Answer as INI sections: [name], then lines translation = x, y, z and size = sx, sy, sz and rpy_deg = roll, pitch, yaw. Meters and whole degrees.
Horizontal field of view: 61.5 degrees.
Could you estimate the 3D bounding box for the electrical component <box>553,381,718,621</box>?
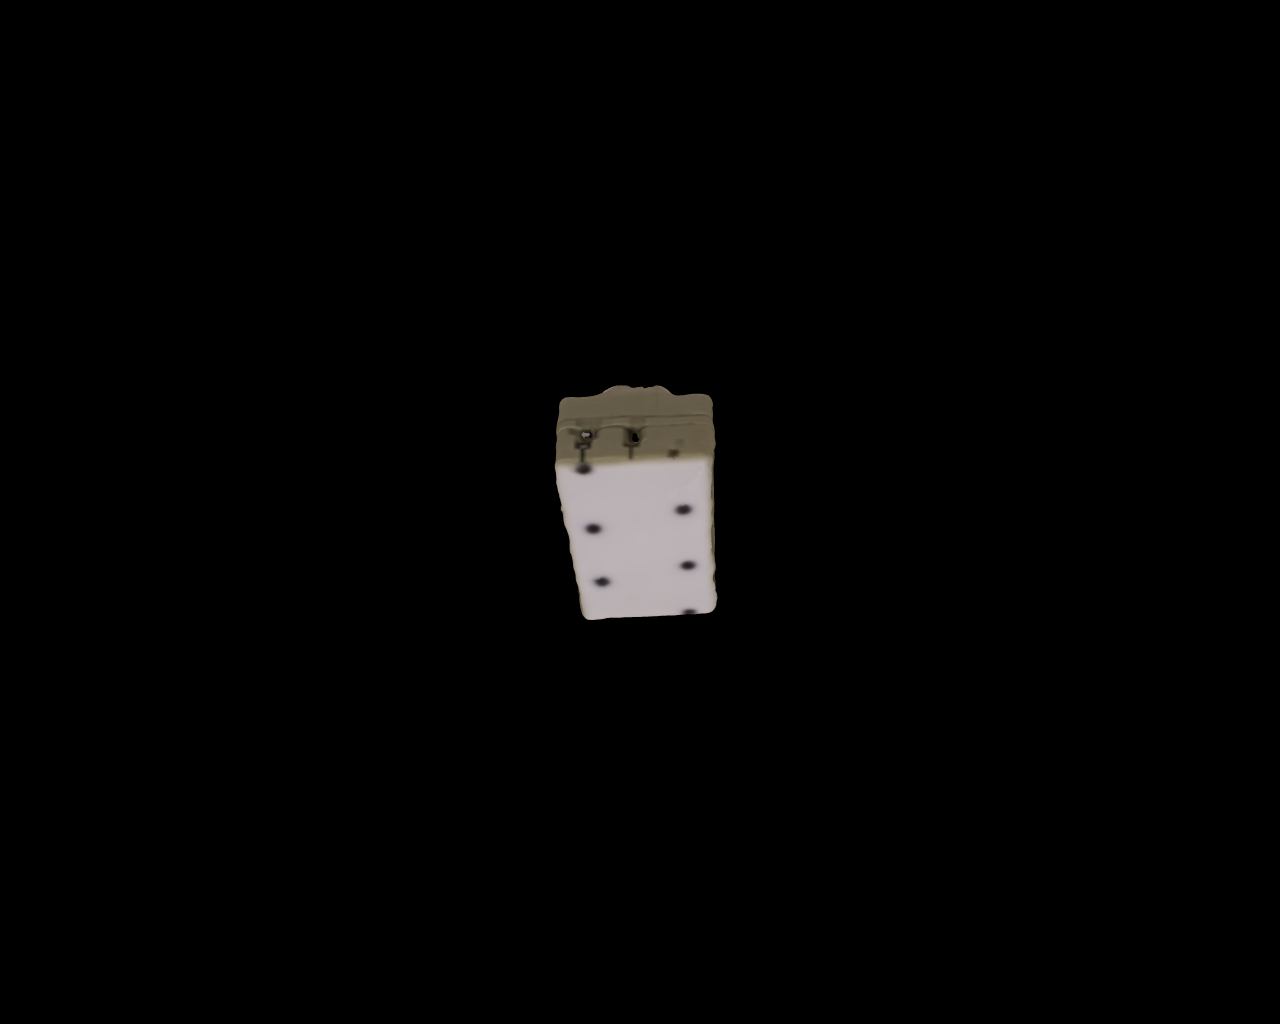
[electrical component]
translation = 0.001, -0.003, 0.650
size = 0.089, 0.062, 0.150
rpy_deg = -2, -40, 2
